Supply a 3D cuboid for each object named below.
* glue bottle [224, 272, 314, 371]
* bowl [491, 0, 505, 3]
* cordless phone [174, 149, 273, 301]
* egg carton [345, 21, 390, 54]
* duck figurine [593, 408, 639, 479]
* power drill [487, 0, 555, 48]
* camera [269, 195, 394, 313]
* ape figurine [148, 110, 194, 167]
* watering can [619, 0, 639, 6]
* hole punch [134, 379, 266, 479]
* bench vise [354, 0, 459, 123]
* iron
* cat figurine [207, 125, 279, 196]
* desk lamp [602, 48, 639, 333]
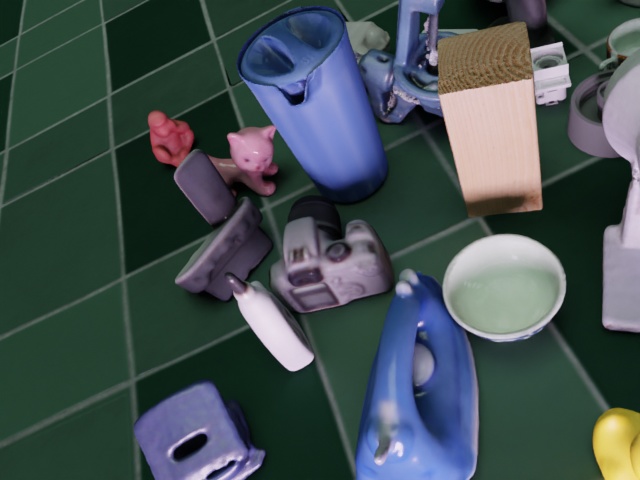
[{"bbox_3d":[-0.062,0.081,0.635,0.037,0.174,0.078,-32,50,0],"label":"glue bottle"},{"bbox_3d":[0.305,-0.426,0.899,0.167,0.075,0.167,-12,53,16],"label":"bowl"},{"bbox_3d":[-0.155,-0.019,0.741,0.093,0.186,0.148,21,67,34],"label":"cordless phone"},{"bbox_3d":[0.037,-0.301,0.933,0.149,0.070,0.107,12,62,30],"label":"egg carton"},{"bbox_3d":[0.275,0.180,0.471,0.077,0.086,0.104,-34,50,-2],"label":"duck figurine"},{"bbox_3d":[0.255,-0.358,0.785,0.228,0.209,0.076,30,72,37],"label":"power drill"},{"bbox_3d":[0.007,0.003,0.708,0.143,0.101,0.136,-15,52,14],"label":"camera"},{"bbox_3d":[-0.256,-0.177,0.960,0.078,0.092,0.076,-38,50,-5],"label":"ape figurine"},{"bbox_3d":[0.451,-0.426,0.756,0.173,0.195,0.100,-40,50,-6],"label":"watering can"},{"bbox_3d":[-0.131,0.220,0.621,0.108,0.091,0.101,-32,50,0],"label":"hole punch"},{"bbox_3d":[0.116,-0.238,0.754,0.206,0.220,0.121,-1,56,23],"label":"bench vise"},{"bbox_3d":[0.088,0.118,0.563,0.118,0.142,0.258,-4,55,22],"label":"iron"},{"bbox_3d":[-0.114,-0.121,0.840,0.127,0.118,0.067,-8,54,19],"label":"cat figurine"},{"bbox_3d":[0.324,-0.046,0.528,0.117,0.214,0.203,1,57,25],"label":"desk lamp"}]
